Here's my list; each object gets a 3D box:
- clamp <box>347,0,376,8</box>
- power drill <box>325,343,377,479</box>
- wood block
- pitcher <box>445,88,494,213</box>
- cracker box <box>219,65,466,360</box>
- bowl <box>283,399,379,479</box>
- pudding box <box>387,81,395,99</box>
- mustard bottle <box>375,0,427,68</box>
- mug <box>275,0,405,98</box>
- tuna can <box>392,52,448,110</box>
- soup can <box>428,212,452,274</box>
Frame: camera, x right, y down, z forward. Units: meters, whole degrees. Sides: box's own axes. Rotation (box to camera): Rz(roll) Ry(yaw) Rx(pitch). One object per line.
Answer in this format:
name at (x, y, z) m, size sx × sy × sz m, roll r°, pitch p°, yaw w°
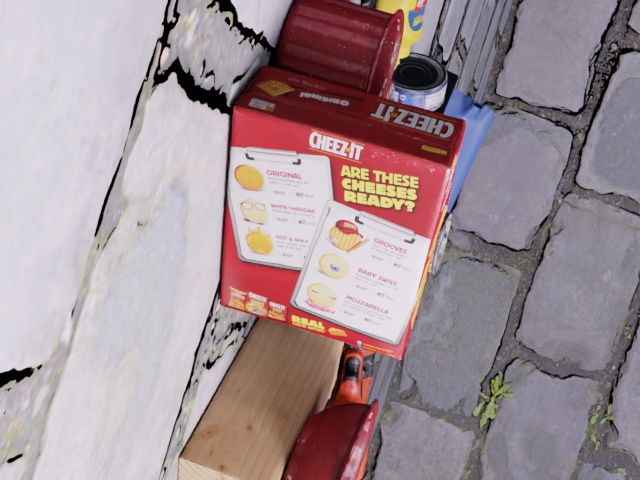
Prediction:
clamp at (0.038, -0.234, 0.955) m, size 0.171 × 0.039 × 0.120 m, roll -37°, pitch 142°, yaw -73°
power drill at (0.036, 0.166, 1.222) m, size 0.187 × 0.057 × 0.184 m, roll -75°, pitch 171°, yaw -59°
wood block at (-0.054, 0.174, 1.036) m, size 0.205 × 0.090 × 0.091 m, roll -62°, pitch 167°, yaw -46°
pitcher at (0.155, -0.105, 1.614) m, size 0.243 × 0.145 × 0.149 m, roll -67°, pitch 157°, yaw -10°
cracker box at (0.012, -0.017, 0.842) m, size 0.072 × 0.164 × 0.214 m, roll -65°, pitch 168°, yaw -45°
bowl at (0.002, 0.215, 0.989) m, size 0.162 × 0.055 × 0.162 m, roll 20°, pitch 89°, yaw -81°
pudding box at (0.051, -0.139, 1.192) m, size 0.113 × 0.039 × 0.090 m, roll -18°, pitch 125°, yaw -78°
mustard bottle at (0.090, -0.269, 1.124) m, size 0.096 × 0.058 × 0.192 m, roll -57°, pitch 163°, yaw -57°
mug at (0.017, -0.151, 0.868) m, size 0.117 × 0.081 × 0.093 m, roll -9°, pitch 116°, yaw -79°
tuna can at (0.111, -0.191, 1.295) m, size 0.086 × 0.086 × 0.034 m, roll -62°, pitch 164°, yaw -44°
soup can at (0.083, -0.010, 1.140) m, size 0.068 × 0.102 × 0.068 m, roll 17°, pitch 90°, yaw -78°
